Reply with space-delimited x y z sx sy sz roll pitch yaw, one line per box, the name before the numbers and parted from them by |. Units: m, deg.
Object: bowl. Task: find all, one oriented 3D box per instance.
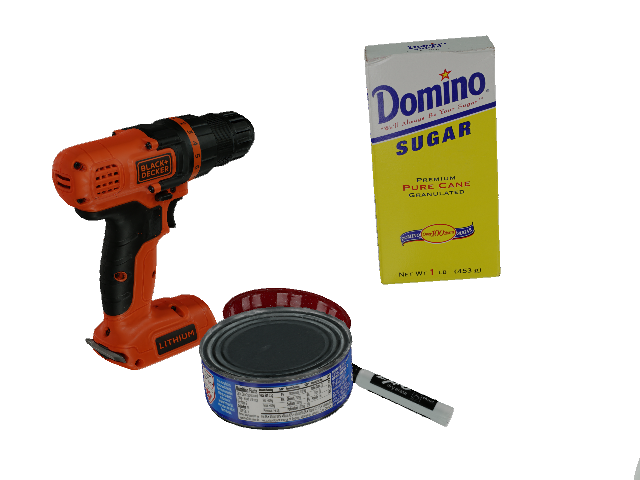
bowl | -0.044 0.118 1.346 0.162 0.055 0.162 5 23 -2

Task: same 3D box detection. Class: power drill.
power drill | -0.124 -0.004 0.851 0.057 0.188 0.184 18 28 42

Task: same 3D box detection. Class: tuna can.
tuna can | -0.024 0.071 0.601 0.086 0.034 0.086 -3 23 1

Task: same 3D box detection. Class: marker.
marker | 0.064 0.138 0.985 0.121 0.020 0.020 23 7 17

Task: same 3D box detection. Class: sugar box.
sugar box | 0.084 -0.057 0.789 0.093 0.176 0.048 -5 23 3

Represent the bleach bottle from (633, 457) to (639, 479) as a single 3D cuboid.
bleach bottle | 0.271 0.097 0.616 0.103 0.068 0.250 18 30 32
